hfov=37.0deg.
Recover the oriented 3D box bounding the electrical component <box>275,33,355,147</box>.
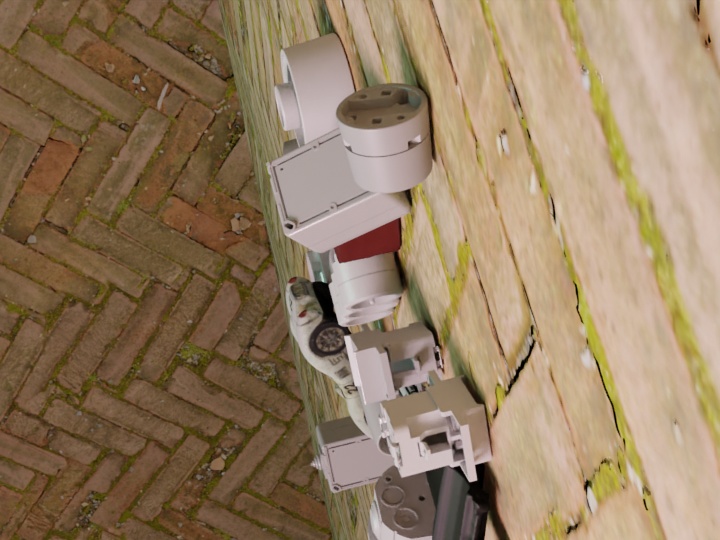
[{"bbox_3d":[-0.041,-0.148,0.942,0.108,0.060,0.108,167,90,-83],"label":"electrical component"}]

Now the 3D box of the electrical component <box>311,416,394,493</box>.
[{"bbox_3d":[-0.009,0.199,1.193,0.061,0.096,0.061,-119,18,-67],"label":"electrical component"}]

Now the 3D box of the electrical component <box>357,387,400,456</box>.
[{"bbox_3d":[0.029,0.140,0.997,0.077,0.044,0.079,-111,10,-48],"label":"electrical component"}]

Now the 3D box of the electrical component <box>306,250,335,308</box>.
[{"bbox_3d":[-0.021,0.002,1.086,0.089,0.056,0.050,98,158,-71],"label":"electrical component"}]

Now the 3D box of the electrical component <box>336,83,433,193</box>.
[{"bbox_3d":[0.017,-0.079,0.652,0.055,0.055,0.047,-113,9,-53],"label":"electrical component"}]

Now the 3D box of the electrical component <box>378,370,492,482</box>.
[{"bbox_3d":[0.048,0.104,0.706,0.081,0.064,0.042,-120,19,-68],"label":"electrical component"}]

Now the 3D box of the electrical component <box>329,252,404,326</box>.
[{"bbox_3d":[0.000,0.000,0.928,0.138,0.052,0.073,106,150,-78],"label":"electrical component"}]

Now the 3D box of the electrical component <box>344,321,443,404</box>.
[{"bbox_3d":[0.026,0.067,0.807,0.081,0.064,0.042,-129,28,-74],"label":"electrical component"}]

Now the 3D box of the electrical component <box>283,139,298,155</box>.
[{"bbox_3d":[-0.048,-0.100,1.173,0.099,0.064,0.099,-10,-90,-84],"label":"electrical component"}]

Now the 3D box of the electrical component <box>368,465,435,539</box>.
[{"bbox_3d":[0.046,0.188,0.818,0.080,0.080,0.051,-111,15,-45],"label":"electrical component"}]

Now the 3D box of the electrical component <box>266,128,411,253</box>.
[{"bbox_3d":[-0.008,-0.061,0.772,0.061,0.096,0.061,29,-140,-60],"label":"electrical component"}]

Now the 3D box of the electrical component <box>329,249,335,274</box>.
[{"bbox_3d":[-0.007,-0.013,1.001,0.062,0.043,0.043,95,160,-65],"label":"electrical component"}]
